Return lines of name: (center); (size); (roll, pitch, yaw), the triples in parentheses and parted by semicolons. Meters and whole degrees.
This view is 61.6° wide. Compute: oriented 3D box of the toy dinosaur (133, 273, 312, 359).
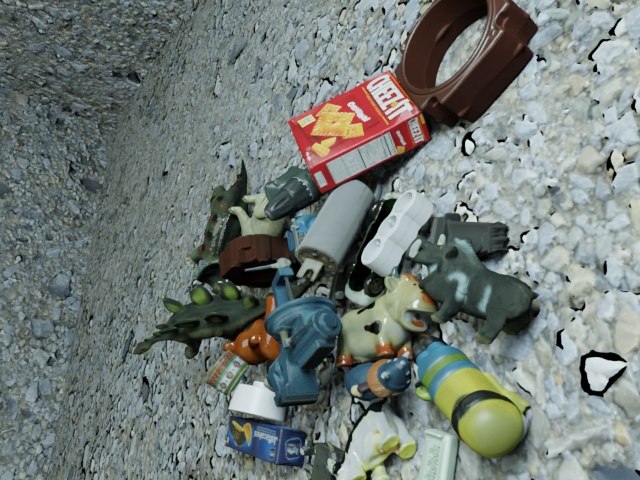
toy dinosaur: (-0.205, 0.161, 1.144); (0.472, 0.198, 0.105); (-21, 62, 10)

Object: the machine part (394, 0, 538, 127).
machine part: (0.223, -0.302, 0.859); (0.201, 0.087, 0.201); (-51, 38, 29)

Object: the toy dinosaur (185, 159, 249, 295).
toy dinosaur: (-0.230, -0.033, 1.324); (0.192, 0.131, 0.404); (-6, 71, 61)

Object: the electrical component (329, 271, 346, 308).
electrical component: (0.032, 0.088, 0.963); (0.094, 0.021, 0.063); (125, 158, -76)

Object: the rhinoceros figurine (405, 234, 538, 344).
rhinoceros figurine: (0.186, 0.055, 0.699); (0.191, 0.073, 0.112); (33, 125, 49)

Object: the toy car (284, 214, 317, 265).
toy car: (-0.002, -0.003, 1.005); (0.103, 0.161, 0.109); (-10, 83, 9)

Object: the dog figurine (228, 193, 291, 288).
dog figurine: (-0.119, 0.001, 1.209); (0.172, 0.121, 0.190); (-32, 63, 48)

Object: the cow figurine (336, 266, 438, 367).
cow figurine: (0.102, 0.122, 0.822); (0.195, 0.085, 0.127); (-33, 53, 47)

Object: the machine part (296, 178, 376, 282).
machine part: (0.030, -0.023, 0.916); (0.079, 0.079, 0.243); (-22, 29, 49)

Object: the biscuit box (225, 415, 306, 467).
biscuit box: (-0.105, 0.374, 1.010); (0.203, 0.059, 0.063); (-13, 63, 52)

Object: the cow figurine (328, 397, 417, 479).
cow figurine: (0.062, 0.315, 0.790); (0.167, 0.068, 0.098); (-55, 30, 16)

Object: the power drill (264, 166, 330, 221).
power drill: (-0.045, -0.107, 1.074); (0.232, 0.086, 0.207); (-37, 7, -19)

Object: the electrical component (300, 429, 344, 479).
electrical component: (0.006, 0.357, 0.871); (0.102, 0.045, 0.078); (11, 82, 57)

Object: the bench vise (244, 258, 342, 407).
bench vise: (-0.045, 0.144, 0.897); (0.223, 0.129, 0.241); (112, 148, -47)

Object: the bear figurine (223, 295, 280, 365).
bear figurine: (-0.100, 0.185, 1.055); (0.196, 0.120, 0.132); (-13, 59, 59)

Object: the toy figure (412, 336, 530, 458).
toy figure: (0.175, 0.192, 0.669); (0.180, 0.089, 0.082); (50, 122, 50)

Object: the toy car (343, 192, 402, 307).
toy car: (0.100, 0.014, 0.900); (0.074, 0.056, 0.201); (25, 91, 51)

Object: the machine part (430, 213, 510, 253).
machine part: (0.207, -0.003, 0.772); (0.139, 0.039, 0.084); (4, 71, 58)

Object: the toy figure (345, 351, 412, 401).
toy figure: (0.088, 0.196, 0.764); (0.064, 0.058, 0.154); (-63, 12, -28)

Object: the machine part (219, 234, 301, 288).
machine part: (-0.116, 0.048, 1.092); (0.179, 0.179, 0.056); (-32, 56, 44)
